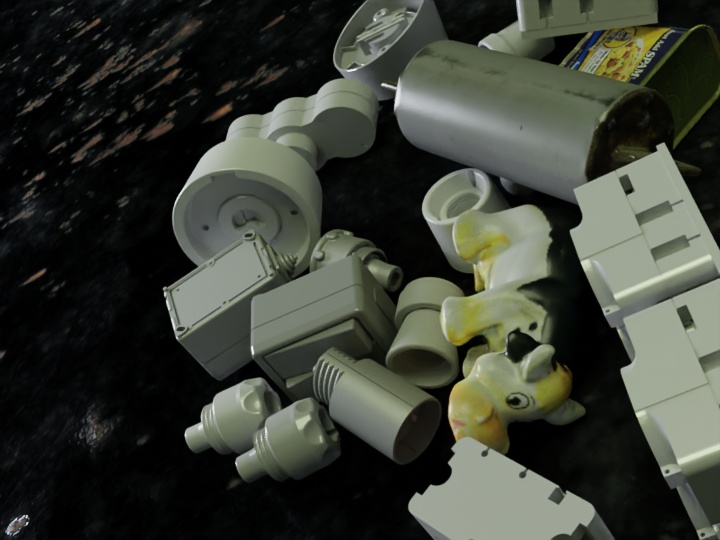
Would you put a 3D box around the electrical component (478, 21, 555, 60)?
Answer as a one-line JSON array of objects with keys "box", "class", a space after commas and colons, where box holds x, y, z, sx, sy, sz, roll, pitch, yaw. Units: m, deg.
[{"box": [0.120, -0.169, 0.822, 0.046, 0.040, 0.040, -34, 38, -6], "class": "electrical component"}]

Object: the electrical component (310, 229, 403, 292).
[{"box": [0.000, 0.000, 0.735, 0.062, 0.048, 0.048, 15, 60, 37], "class": "electrical component"}]

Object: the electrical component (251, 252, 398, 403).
[{"box": [-0.027, 0.045, 0.695, 0.096, 0.061, 0.061, -24, 40, 16], "class": "electrical component"}]

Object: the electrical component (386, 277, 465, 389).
[{"box": [0.042, 0.038, 0.662, 0.045, 0.045, 0.055, -12, 43, 27], "class": "electrical component"}]

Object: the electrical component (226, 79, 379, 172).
[{"box": [-0.051, -0.097, 0.866, 0.138, 0.052, 0.073, -17, 42, 24], "class": "electrical component"}]

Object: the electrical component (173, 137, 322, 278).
[{"box": [-0.079, -0.048, 0.796, 0.108, 0.108, 0.060, -18, 35, 22], "class": "electrical component"}]

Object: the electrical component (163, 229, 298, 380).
[{"box": [-0.079, 0.023, 0.757, 0.096, 0.061, 0.061, -33, 38, 4], "class": "electrical component"}]

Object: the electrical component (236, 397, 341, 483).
[{"box": [-0.046, 0.109, 0.658, 0.062, 0.043, 0.043, -29, 39, 11], "class": "electrical component"}]

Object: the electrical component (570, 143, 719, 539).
[{"box": [0.161, 0.042, 0.519, 0.060, 0.105, 0.186, -25, 39, 15], "class": "electrical component"}]

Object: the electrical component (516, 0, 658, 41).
[{"box": [0.157, -0.212, 0.758, 0.089, 0.061, 0.150, -5, 22, 13], "class": "electrical component"}]

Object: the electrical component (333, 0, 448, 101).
[{"box": [0.024, -0.191, 0.896, 0.099, 0.064, 0.099, -21, 41, 19], "class": "electrical component"}]

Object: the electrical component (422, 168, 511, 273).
[{"box": [0.073, -0.034, 0.711, 0.055, 0.047, 0.055, -21, 41, 19], "class": "electrical component"}]

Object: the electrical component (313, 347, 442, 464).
[{"box": [0.004, 0.076, 0.638, 0.081, 0.043, 0.043, 29, 70, 34], "class": "electrical component"}]

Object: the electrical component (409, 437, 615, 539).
[{"box": [0.078, 0.131, 0.530, 0.050, 0.055, 0.089, -49, 40, -16], "class": "electrical component"}]

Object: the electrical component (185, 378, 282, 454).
[{"box": [-0.083, 0.099, 0.696, 0.062, 0.043, 0.043, -25, 39, 15], "class": "electrical component"}]
